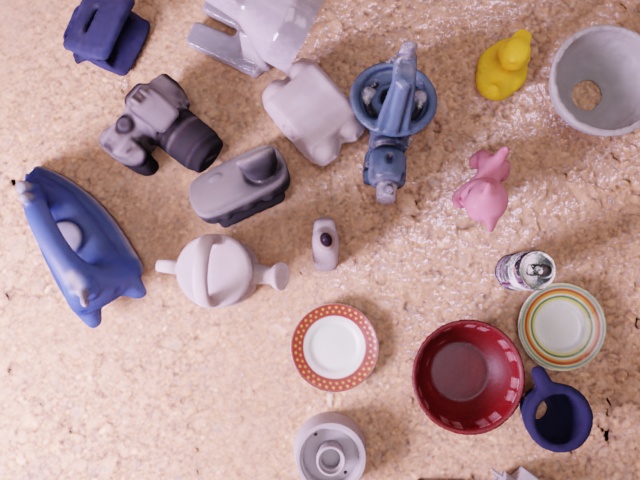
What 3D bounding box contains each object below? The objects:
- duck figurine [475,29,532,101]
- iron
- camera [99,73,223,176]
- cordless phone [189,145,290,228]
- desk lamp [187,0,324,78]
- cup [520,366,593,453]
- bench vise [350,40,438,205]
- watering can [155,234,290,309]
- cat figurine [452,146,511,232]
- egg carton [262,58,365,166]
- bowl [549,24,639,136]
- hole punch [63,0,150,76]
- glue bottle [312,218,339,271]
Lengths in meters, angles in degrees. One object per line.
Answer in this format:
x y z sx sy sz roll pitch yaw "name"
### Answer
0.280 -0.264 0.851 0.077 0.086 0.104 28 86 1 "duck figurine"
-0.357 -0.007 0.793 0.118 0.141 0.258 -34 87 -3 "iron"
-0.222 -0.150 0.827 0.137 0.101 0.143 38 86 2 "camera"
-0.115 -0.085 0.782 0.147 0.185 0.094 -30 86 -3 "cordless phone"
-0.096 -0.304 0.784 0.203 0.213 0.118 24 86 1 "desk lamp"
0.316 0.231 0.811 0.091 0.095 0.118 -22 86 -2 "cup"
0.111 -0.161 0.774 0.121 0.219 0.207 -13 86 -2 "bench vise"
-0.131 0.040 0.768 0.173 0.194 0.101 -17 86 -2 "watering can"
0.241 -0.076 0.821 0.067 0.117 0.128 24 86 1 "cat figurine"
-0.010 -0.189 0.849 0.107 0.069 0.150 -42 87 -3 "egg carton"
0.413 -0.228 0.856 0.167 0.074 0.167 0 86 -1 "bowl"
-0.322 -0.311 0.842 0.101 0.091 0.109 23 86 1 "hole punch"
0.007 0.003 0.783 0.037 0.173 0.078 -4 86 -1 "glue bottle"
